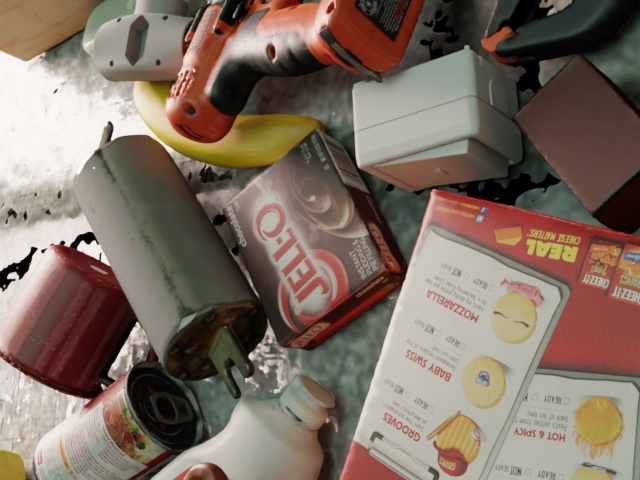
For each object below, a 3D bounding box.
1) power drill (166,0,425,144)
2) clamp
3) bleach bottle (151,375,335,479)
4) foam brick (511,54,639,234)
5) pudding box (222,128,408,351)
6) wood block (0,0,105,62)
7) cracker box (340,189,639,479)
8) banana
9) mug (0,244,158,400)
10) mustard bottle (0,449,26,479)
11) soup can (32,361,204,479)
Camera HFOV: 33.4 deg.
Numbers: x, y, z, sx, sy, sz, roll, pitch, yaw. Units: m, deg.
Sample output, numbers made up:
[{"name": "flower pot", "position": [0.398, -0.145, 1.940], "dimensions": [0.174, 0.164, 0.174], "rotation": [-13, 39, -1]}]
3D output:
[{"name": "power drill", "position": [-0.011, -0.154, 0.679], "dimensions": [0.188, 0.057, 0.184], "rotation": [-8, 57, 51]}, {"name": "clamp", "position": [0.168, -0.156, 0.594], "dimensions": [0.171, 0.039, 0.120], "rotation": [-51, 50, 14]}, {"name": "bleach bottle", "position": [-0.083, 0.182, 0.676], "dimensions": [0.251, 0.068, 0.103], "rotation": [-52, 57, 12]}, {"name": "foam brick", "position": [0.150, -0.050, 0.567], "dimensions": [0.051, 0.052, 0.078], "rotation": [-45, 55, 19]}, {"name": "pudding box", "position": [-0.004, 0.001, 0.679], "dimensions": [0.090, 0.039, 0.113], "rotation": [-38, 58, 24]}, {"name": "wood block", "position": [-0.204, -0.236, 0.862], "dimensions": [0.206, 0.090, 0.091], "rotation": [-20, 67, 32]}, {"name": "cracker box", "position": [0.107, 0.096, 0.550], "dimensions": [0.164, 0.072, 0.214], "rotation": [16, 89, 40]}, {"name": "banana", "position": [-0.080, -0.089, 0.761], "dimensions": [0.198, 0.037, 0.070], "rotation": [33, 99, 38]}, {"name": "mug", "position": [-0.166, 0.062, 0.761], "dimensions": [0.117, 0.093, 0.081], "rotation": [31, 92, 13]}, {"name": "mustard bottle", "position": [-0.250, 0.247, 0.761], "dimensions": [0.058, 0.096, 0.191], "rotation": [-25, 64, 29]}, {"name": "soup can", "position": [-0.138, 0.137, 0.725], "dimensions": [0.102, 0.068, 0.068], "rotation": [-37, 58, 24]}]
